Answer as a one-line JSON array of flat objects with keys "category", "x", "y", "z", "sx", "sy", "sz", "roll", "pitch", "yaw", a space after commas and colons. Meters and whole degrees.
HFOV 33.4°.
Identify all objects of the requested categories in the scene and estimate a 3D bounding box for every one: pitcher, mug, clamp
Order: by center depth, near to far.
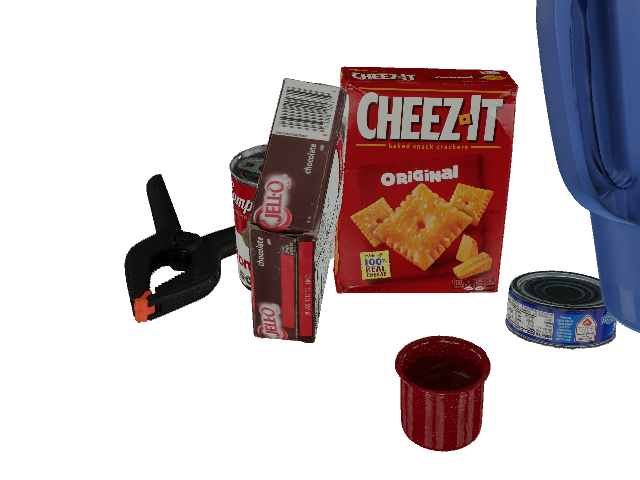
[{"category": "pitcher", "x": 0.194, "y": -0.068, "z": 0.580, "sx": 0.149, "sy": 0.243, "sz": 0.145, "roll": -7, "pitch": 22, "yaw": 9}, {"category": "mug", "x": 0.128, "y": 0.149, "z": 1.069, "sx": 0.093, "sy": 0.081, "sz": 0.117, "roll": 22, "pitch": 39, "yaw": 34}, {"category": "clamp", "x": -0.143, "y": 0.005, "z": 1.070, "sx": 0.165, "sy": 0.036, "sz": 0.209, "roll": 20, "pitch": 39, "yaw": 17}]

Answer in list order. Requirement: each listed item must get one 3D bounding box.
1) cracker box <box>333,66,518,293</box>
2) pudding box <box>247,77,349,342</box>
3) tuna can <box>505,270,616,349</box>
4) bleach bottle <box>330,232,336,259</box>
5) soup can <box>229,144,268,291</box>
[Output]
[{"category": "cracker box", "x": 0.098, "y": -0.055, "z": 1.035, "sx": 0.164, "sy": 0.214, "sz": 0.072, "roll": 1, "pitch": 21, "yaw": -3}, {"category": "pudding box", "x": -0.011, "y": -0.016, "z": 0.569, "sx": 0.039, "sy": 0.113, "sz": 0.090, "roll": 9, "pitch": -41, "yaw": 5}, {"category": "tuna can", "x": 0.189, "y": 0.053, "z": 0.836, "sx": 0.086, "sy": 0.034, "sz": 0.086, "roll": 1, "pitch": 18, "yaw": -1}, {"category": "bleach bottle", "x": 0.037, "y": -0.046, "z": 1.336, "sx": 0.103, "sy": 0.068, "sz": 0.250, "roll": 28, "pitch": 44, "yaw": 36}, {"category": "soup can", "x": -0.035, "y": -0.016, "z": 0.839, "sx": 0.068, "sy": 0.102, "sz": 0.068, "roll": -1, "pitch": 32, "yaw": 0}]
